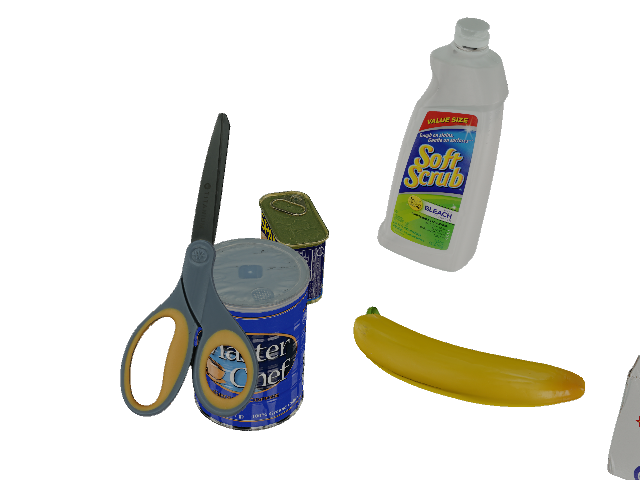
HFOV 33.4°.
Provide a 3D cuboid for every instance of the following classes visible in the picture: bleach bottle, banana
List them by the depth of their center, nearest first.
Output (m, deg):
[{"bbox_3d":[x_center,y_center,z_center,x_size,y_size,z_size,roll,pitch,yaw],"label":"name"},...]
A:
[{"bbox_3d":[0.093,0.086,0.785,0.198,0.037,0.069,19,37,37],"label":"banana"},{"bbox_3d":[0.119,-0.093,1.018,0.103,0.251,0.068,23,40,22],"label":"bleach bottle"}]

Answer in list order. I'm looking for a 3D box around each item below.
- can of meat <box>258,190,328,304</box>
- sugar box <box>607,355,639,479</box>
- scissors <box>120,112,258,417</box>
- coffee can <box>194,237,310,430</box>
[{"bbox_3d":[-0.031,0.009,1.147,0.057,0.084,0.102,-8,36,-16],"label":"can of meat"},{"bbox_3d":[0.307,0.157,0.785,0.176,0.093,0.048,16,27,23],"label":"sugar box"},{"bbox_3d":[-0.063,0.025,0.688,0.096,0.201,0.016,23,-9,3],"label":"scissors"},{"bbox_3d":[-0.063,0.083,0.953,0.103,0.140,0.103,2,34,-2],"label":"coffee can"}]
